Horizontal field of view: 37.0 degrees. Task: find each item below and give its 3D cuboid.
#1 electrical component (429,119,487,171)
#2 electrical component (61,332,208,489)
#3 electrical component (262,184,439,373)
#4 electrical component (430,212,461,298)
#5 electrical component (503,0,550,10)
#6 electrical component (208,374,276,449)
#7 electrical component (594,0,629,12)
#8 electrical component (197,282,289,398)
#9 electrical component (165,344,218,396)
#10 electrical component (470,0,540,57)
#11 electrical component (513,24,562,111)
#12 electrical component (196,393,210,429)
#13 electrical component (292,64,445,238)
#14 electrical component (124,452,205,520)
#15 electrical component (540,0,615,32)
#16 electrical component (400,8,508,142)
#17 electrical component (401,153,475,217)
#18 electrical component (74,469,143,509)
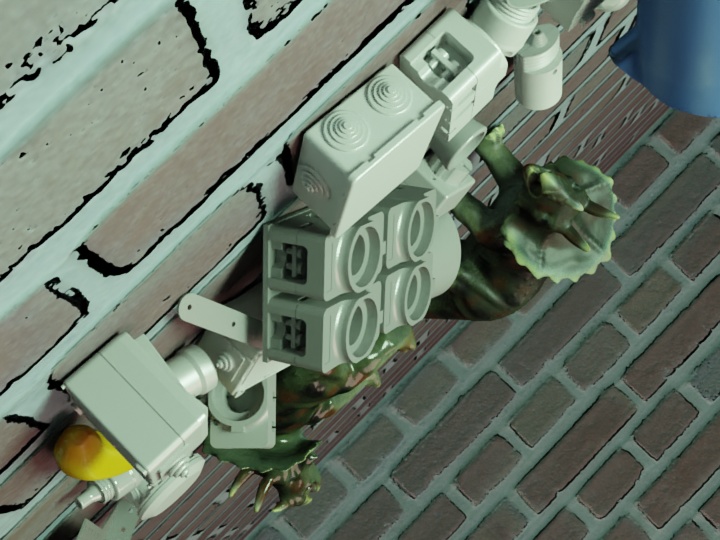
[{"bbox_3d":[0.064,-0.112,0.836,0.045,0.055,0.045,-44,171,-9],"label":"electrical component"},{"bbox_3d":[-0.138,0.094,0.703,0.061,0.096,0.061,-43,170,-19],"label":"electrical component"},{"bbox_3d":[0.000,0.000,0.844,0.186,0.060,0.105,-27,124,-58],"label":"electrical component"},{"bbox_3d":[0.051,-0.016,1.063,0.064,0.099,0.099,-29,162,-40],"label":"electrical component"},{"bbox_3d":[0.119,-0.205,0.657,0.099,0.064,0.099,-44,170,-10],"label":"electrical component"},{"bbox_3d":[-0.101,0.109,0.933,0.050,0.089,0.055,-1,170,3],"label":"electrical component"},{"bbox_3d":[0.217,-0.251,0.962,0.046,0.040,0.040,-21,154,-53],"label":"electrical component"},{"bbox_3d":[-0.088,0.053,0.874,0.096,0.061,0.061,-26,157,-45],"label":"electrical component"},{"bbox_3d":[-0.140,0.085,0.834,0.046,0.040,0.040,-32,164,-34],"label":"electrical component"},{"bbox_3d":[0.106,-0.184,0.754,0.043,0.043,0.062,-37,165,-44],"label":"electrical component"},{"bbox_3d":[0.159,-0.185,0.961,0.043,0.043,0.081,-43,152,-15],"label":"electrical component"},{"bbox_3d":[-0.149,0.123,0.940,0.043,0.043,0.062,-38,167,-38],"label":"electrical component"},{"bbox_3d":[0.002,-0.080,0.723,0.100,0.048,0.099,-42,170,-22],"label":"electrical component"},{"bbox_3d":[-0.192,0.195,1.029,0.080,0.051,0.080,-44,170,-9],"label":"electrical component"},{"bbox_3d":[0.172,-0.232,0.775,0.121,0.063,0.078,-42,169,-21],"label":"electrical component"},{"bbox_3d":[0.065,-0.137,0.750,0.056,0.050,0.089,-45,170,-6],"label":"electrical component"},{"bbox_3d":[0.079,-0.091,1.008,0.076,0.047,0.066,-52,168,33],"label":"electrical component"},{"bbox_3d":[-0.218,0.184,0.924,0.061,0.035,0.035,-34,165,-41],"label":"electrical component"}]
